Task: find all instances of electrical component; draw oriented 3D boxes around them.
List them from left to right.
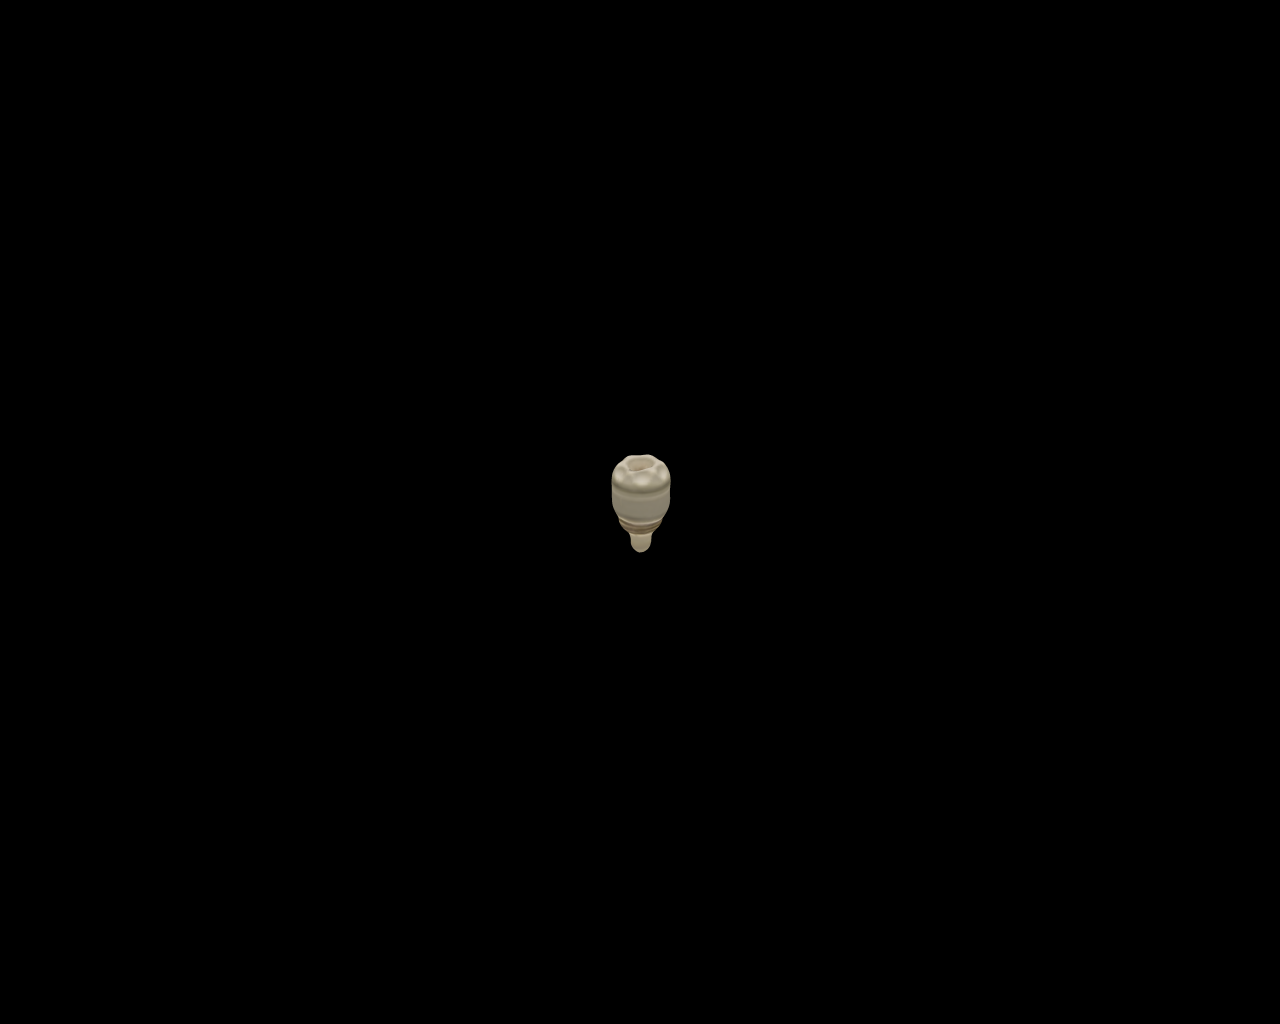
[{"bbox_3d":[0.001,-0.003,0.650,0.035,0.061,0.035,0,27,0],"label":"electrical component"}]
